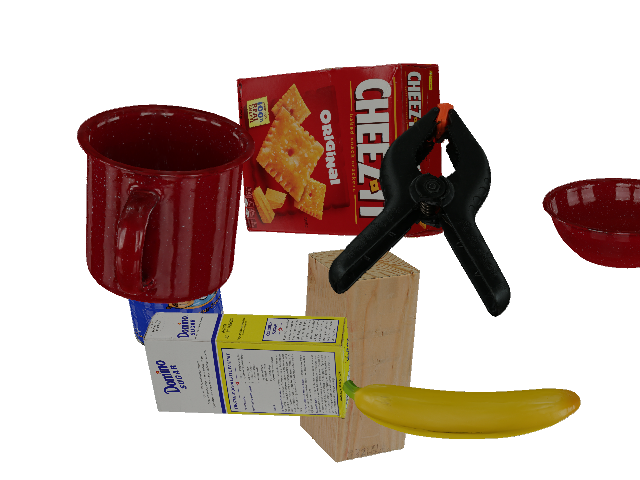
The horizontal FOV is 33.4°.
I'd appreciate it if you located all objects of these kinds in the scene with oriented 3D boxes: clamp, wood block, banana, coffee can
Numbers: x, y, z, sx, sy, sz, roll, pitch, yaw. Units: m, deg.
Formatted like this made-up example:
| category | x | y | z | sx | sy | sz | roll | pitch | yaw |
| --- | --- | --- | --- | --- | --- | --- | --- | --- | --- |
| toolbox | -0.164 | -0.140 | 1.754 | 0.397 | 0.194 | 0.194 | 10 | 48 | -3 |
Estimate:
| category | x | y | z | sx | sy | sz | roll | pitch | yaw |
| --- | --- | --- | --- | --- | --- | --- | --- | --- | --- |
| clamp | 0.067 | -0.023 | 0.747 | 0.120 | 0.171 | 0.039 | 4 | -36 | -3 |
| wood block | 0.040 | 0.120 | 1.147 | 0.090 | 0.206 | 0.091 | -6 | 21 | -26 |
| banana | 0.113 | 0.134 | 0.867 | 0.198 | 0.037 | 0.069 | 4 | 27 | 6 |
| coffee can | -0.163 | 0.033 | 1.162 | 0.103 | 0.140 | 0.103 | -5 | 26 | 2 |

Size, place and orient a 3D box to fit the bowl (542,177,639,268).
| category | x | y | z | sx | sy | sz | roll | pitch | yaw |
| --- | --- | --- | --- | --- | --- | --- | --- | --- | --- |
| bowl | 0.313 | -0.014 | 1.111 | 0.162 | 0.055 | 0.162 | -3 | 23 | 1 |

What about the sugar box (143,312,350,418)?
| category | x | y | z | sx | sy | sz | roll | pitch | yaw |
| --- | --- | --- | --- | --- | --- | --- | --- | --- | --- |
| sugar box | -0.063 | 0.111 | 0.957 | 0.176 | 0.093 | 0.048 | 3 | 37 | 9 |

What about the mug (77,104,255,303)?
| category | x | y | z | sx | sy | sz | roll | pitch | yaw |
| --- | --- | --- | --- | --- | --- | --- | --- | --- | --- |
| mug | -0.086 | -0.014 | 0.568 | 0.093 | 0.081 | 0.117 | 8 | 28 | 1 |

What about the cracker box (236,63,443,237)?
| category | x | y | z | sx | sy | sz | roll | pitch | yaw |
| --- | --- | --- | --- | --- | --- | --- | --- | --- | --- |
| cracker box | 0.015 | -0.088 | 1.067 | 0.214 | 0.164 | 0.071 | 3 | 8 | 41 |
